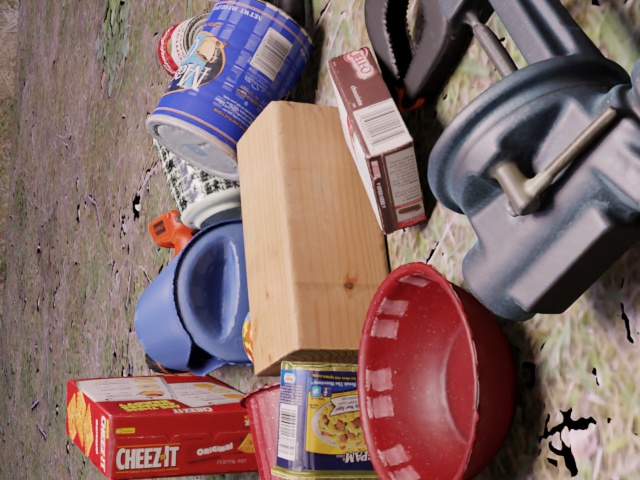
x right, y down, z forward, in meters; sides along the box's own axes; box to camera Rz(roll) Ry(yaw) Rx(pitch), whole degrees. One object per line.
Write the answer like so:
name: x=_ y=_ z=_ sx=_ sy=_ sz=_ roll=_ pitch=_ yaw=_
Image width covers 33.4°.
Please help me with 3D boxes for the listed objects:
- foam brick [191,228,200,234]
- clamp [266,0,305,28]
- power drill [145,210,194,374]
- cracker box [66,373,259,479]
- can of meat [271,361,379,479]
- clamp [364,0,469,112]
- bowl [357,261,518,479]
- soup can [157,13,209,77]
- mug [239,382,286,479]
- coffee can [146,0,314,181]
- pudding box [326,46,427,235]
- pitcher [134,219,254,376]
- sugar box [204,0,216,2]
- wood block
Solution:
foam brick: x=-0.103 y=-0.042 z=1.137 sx=0.078 sy=0.052 sz=0.051 roll=136 pitch=131 yaw=-58
clamp: x=-0.038 y=-0.280 z=1.040 sx=0.120 sy=0.039 sz=0.171 roll=12 pitch=96 yaw=60
power drill: x=-0.167 y=0.066 z=1.266 sx=0.185 sy=0.057 sz=0.187 roll=-21 pitch=71 yaw=60
cracker box: x=-0.165 y=0.191 z=1.114 sx=0.214 sy=0.164 sz=0.072 roll=-173 pitch=84 yaw=-66
can of meat: x=0.017 y=0.134 z=0.794 sx=0.058 sy=0.102 sz=0.084 roll=171 pitch=103 yaw=-66
clamp: x=0.063 y=-0.200 z=0.766 sx=0.165 sy=0.036 sz=0.210 roll=32 pitch=127 yaw=42
bowl: x=0.083 y=0.096 z=0.706 sx=0.162 sy=0.055 sz=0.162 roll=-177 pitch=90 yaw=-66
soup can: x=-0.140 y=-0.221 z=1.223 sx=0.102 sy=0.068 sz=0.068 roll=-172 pitch=86 yaw=-65
mug: x=-0.003 y=0.159 z=0.869 sx=0.117 sy=0.093 sz=0.081 roll=-22 pitch=68 yaw=24
coffee can: x=-0.081 y=-0.139 z=0.977 sx=0.140 sy=0.102 sz=0.103 roll=-63 pitch=20 yaw=-13
pudding box: x=0.042 y=-0.074 z=0.794 sx=0.090 sy=0.039 sz=0.113 roll=72 pitch=-179 yaw=-49
pitcher: x=-0.102 y=0.058 z=1.057 sx=0.243 sy=0.149 sz=0.145 roll=-27 pitch=78 yaw=66
sugar box: x=-0.086 y=-0.340 z=1.145 sx=0.176 sy=0.048 sz=0.093 roll=136 pitch=132 yaw=-62
wood block: x=-0.006 y=0.001 z=0.871 sx=0.090 sy=0.090 sz=0.206 roll=140 pitch=129 yaw=-58
